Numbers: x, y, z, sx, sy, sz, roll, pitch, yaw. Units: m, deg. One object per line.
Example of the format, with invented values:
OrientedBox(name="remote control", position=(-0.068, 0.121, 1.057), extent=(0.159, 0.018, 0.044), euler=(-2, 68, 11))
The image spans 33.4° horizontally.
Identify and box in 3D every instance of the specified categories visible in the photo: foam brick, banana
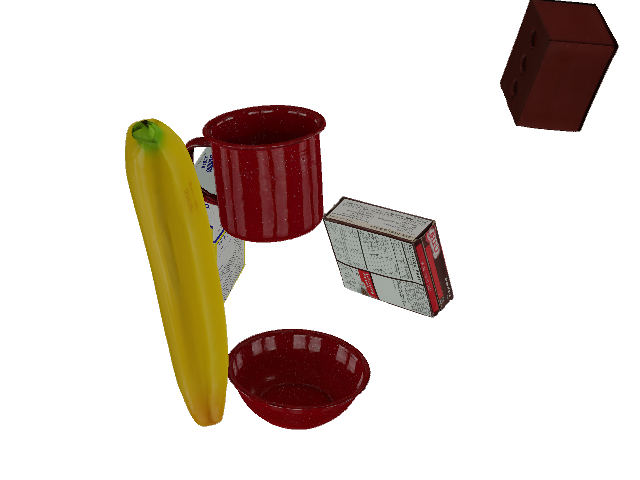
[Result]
OrientedBox(name="foam brick", position=(0.166, -0.124, 0.754), extent=(0.051, 0.053, 0.078), euler=(1, -45, -12))
OrientedBox(name="banana", position=(-0.080, 0.010, 0.590), extent=(0.037, 0.198, 0.069), euler=(-4, 32, 9))

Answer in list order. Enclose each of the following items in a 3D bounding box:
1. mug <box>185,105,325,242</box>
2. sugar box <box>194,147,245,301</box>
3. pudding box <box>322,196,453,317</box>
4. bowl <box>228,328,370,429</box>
OrientedBox(name="mug", position=(-0.052, -0.051, 0.818), extent=(0.117, 0.081, 0.093), euler=(3, 26, 14))
OrientedBox(name="sugar box", position=(-0.115, -0.013, 1.150), extent=(0.048, 0.176, 0.093), euler=(13, 43, 13))
OrientedBox(name="pudding box", position=(0.062, 0.014, 0.981), extent=(0.114, 0.090, 0.039), euler=(15, 45, 39))
OrientedBox(name="bowl", position=(-0.026, 0.163, 1.196), extent=(0.162, 0.055, 0.162), euler=(3, 26, -2))
